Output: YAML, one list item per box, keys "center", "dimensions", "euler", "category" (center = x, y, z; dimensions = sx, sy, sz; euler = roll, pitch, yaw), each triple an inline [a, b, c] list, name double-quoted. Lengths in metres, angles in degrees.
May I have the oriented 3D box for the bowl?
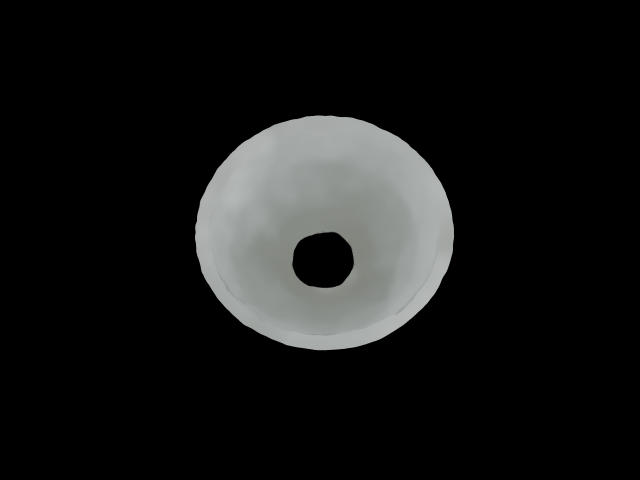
- center: [0.004, 0.001, 0.400]
  dimensions: [0.167, 0.075, 0.167]
  euler: [0, 67, 0]
  category: "bowl"
